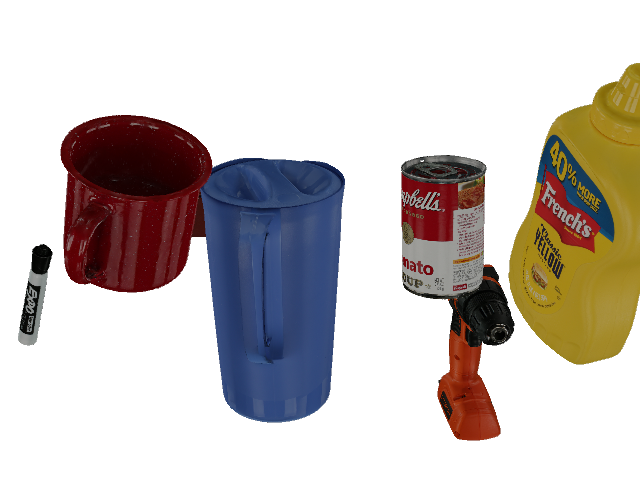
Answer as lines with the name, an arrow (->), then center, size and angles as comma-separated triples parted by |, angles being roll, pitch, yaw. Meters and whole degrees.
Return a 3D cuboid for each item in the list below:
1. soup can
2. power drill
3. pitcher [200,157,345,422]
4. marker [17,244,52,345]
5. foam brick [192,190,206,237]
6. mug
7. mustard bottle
soup can -> 0.099, -0.012, 0.867 | 0.068, 0.102, 0.068 | -2, 21, 0
power drill -> 0.167, 0.118, 1.149 | 0.057, 0.188, 0.184 | -2, 24, -4
pitcher -> -0.046, 0.053, 1.014 | 0.149, 0.243, 0.145 | -18, 30, -34
marker -> -0.279, 0.053, 1.043 | 0.020, 0.121, 0.020 | 13, 35, -10
foam brick -> -0.147, -0.038, 1.162 | 0.078, 0.051, 0.053 | 2, 27, -9
mug -> -0.125, -0.015, 0.671 | 0.093, 0.082, 0.117 | 21, 37, 8
mustard bottle -> 0.161, -0.021, 0.621 | 0.058, 0.192, 0.096 | -11, 48, -16
